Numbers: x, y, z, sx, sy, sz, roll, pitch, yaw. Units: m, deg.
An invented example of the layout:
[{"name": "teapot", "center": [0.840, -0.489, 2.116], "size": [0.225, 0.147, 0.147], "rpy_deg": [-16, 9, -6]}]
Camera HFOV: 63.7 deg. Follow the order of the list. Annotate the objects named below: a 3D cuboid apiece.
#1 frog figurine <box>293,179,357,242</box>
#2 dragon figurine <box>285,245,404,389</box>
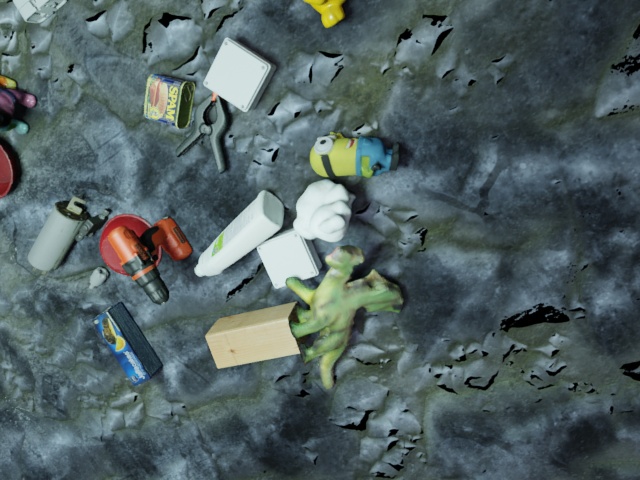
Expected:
[{"name": "frog figurine", "center": [0.003, -0.052, 1.035], "size": [0.136, 0.161, 0.122], "rpy_deg": [-34, 95, 20]}, {"name": "dragon figurine", "center": [0.065, 0.165, 1.105], "size": [0.242, 0.125, 0.401], "rpy_deg": [-17, 127, 5]}]
